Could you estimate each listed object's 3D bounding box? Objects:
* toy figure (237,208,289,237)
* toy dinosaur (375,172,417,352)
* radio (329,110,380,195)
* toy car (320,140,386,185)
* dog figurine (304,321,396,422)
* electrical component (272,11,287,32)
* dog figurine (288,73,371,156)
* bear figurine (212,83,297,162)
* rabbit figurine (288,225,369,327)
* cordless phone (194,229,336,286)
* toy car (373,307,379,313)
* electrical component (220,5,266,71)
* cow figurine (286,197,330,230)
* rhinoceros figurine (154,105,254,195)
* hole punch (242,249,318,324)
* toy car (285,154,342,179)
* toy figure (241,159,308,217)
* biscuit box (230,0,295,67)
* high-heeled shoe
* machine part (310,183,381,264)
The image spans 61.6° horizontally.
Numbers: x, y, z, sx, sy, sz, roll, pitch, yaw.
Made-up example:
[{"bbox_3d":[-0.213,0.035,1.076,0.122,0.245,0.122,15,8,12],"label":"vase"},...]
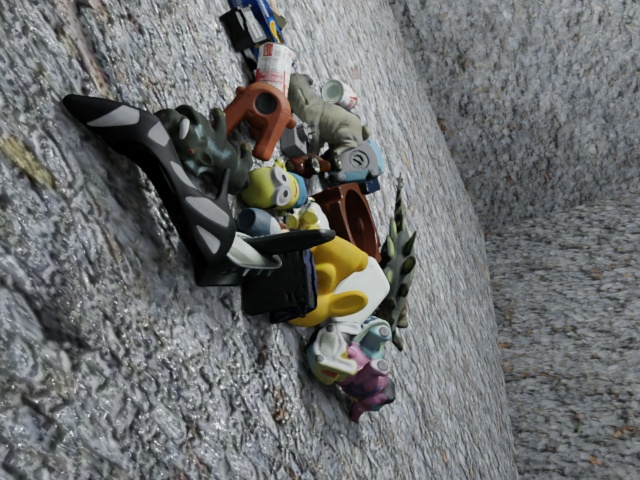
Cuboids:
[{"bbox_3d":[-0.086,-0.007,0.932,0.064,0.058,0.154,-61,147,-5],"label":"toy figure"},{"bbox_3d":[0.193,0.049,1.340,0.198,0.105,0.471,95,-2,-55],"label":"toy dinosaur"},{"bbox_3d":[0.087,-0.226,1.441,0.131,0.073,0.229,-17,92,-68],"label":"radio"},{"bbox_3d":[0.072,-0.175,1.321,0.103,0.162,0.109,121,-50,-69],"label":"toy car"},{"bbox_3d":[0.059,0.260,1.023,0.219,0.192,0.108,99,-4,-46],"label":"dog figurine"},{"bbox_3d":[-0.110,-0.482,1.217,0.078,0.045,0.102,29,38,-19],"label":"electrical component"},{"bbox_3d":[0.011,-0.291,1.201,0.121,0.172,0.190,-85,157,-61],"label":"dog figurine"},{"bbox_3d":[-0.110,-0.216,0.979,0.120,0.132,0.196,33,0,-7],"label":"bear figurine"},{"bbox_3d":[0.004,0.082,0.964,0.162,0.122,0.173,30,75,-5],"label":"rabbit figurine"},{"bbox_3d":[-0.080,0.010,0.770,0.146,0.184,0.088,11,69,-64],"label":"cordless phone"},{"bbox_3d":[0.078,0.129,1.201,0.201,0.056,0.073,20,50,-63],"label":"toy car"},{"bbox_3d":[-0.145,-0.405,1.079,0.119,0.048,0.075,65,26,-15],"label":"electrical component"},{"bbox_3d":[-0.004,-0.002,1.099,0.098,0.068,0.167,-70,139,-63],"label":"cow figurine"},{"bbox_3d":[-0.177,-0.136,0.806,0.190,0.073,0.112,43,48,-52],"label":"rhinoceros figurine"},{"bbox_3d":[-0.057,0.072,0.875,0.092,0.116,0.142,47,34,-60],"label":"hole punch"},{"bbox_3d":[-0.021,-0.155,1.128,0.202,0.089,0.053,-25,101,-65],"label":"toy car"},{"bbox_3d":[-0.077,-0.087,0.975,0.082,0.089,0.180,62,14,5],"label":"toy figure"},{"bbox_3d":[-0.126,-0.448,1.132,0.202,0.059,0.063,64,25,-19],"label":"biscuit box"},{"bbox_3d":[-0.210,-0.066,0.661,0.248,0.086,0.145,24,66,-26],"label":"high-heeled shoe"},{"bbox_3d":[0.059,-0.023,1.221,0.201,0.087,0.201,-23,97,-66],"label":"machine part"}]
